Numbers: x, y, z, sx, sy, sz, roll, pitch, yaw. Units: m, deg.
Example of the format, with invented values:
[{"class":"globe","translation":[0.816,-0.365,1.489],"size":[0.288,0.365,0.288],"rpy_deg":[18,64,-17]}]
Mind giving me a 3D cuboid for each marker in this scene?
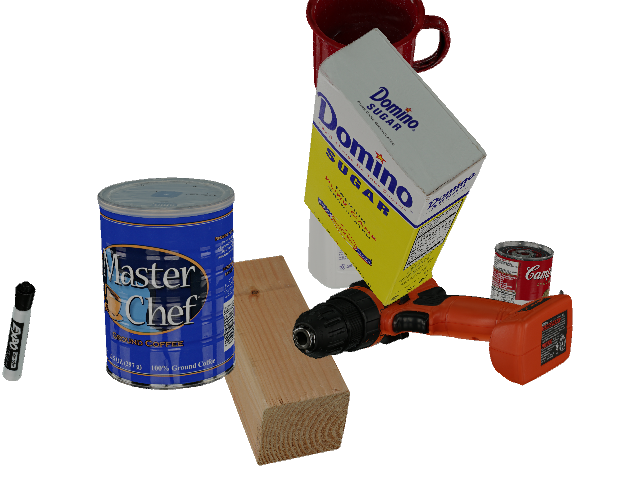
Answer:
[{"class":"marker","translation":[-0.299,0.090,1.059],"size":[0.020,0.121,0.020],"rpy_deg":[13,33,-9]}]

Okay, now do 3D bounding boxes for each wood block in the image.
[{"class":"wood block","translation":[-0.051,0.119,1.111],"size":[0.090,0.090,0.206],"rpy_deg":[-8,42,-18]}]

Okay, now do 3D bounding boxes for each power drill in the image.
[{"class":"power drill","translation":[0.094,0.068,0.864],"size":[0.188,0.057,0.184],"rpy_deg":[9,16,36]}]

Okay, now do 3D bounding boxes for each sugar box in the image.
[{"class":"sugar box","translation":[0.035,-0.034,0.610],"size":[0.048,0.093,0.176],"rpy_deg":[-35,-16,-13]}]

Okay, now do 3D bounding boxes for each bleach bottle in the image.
[{"class":"bleach bottle","translation":[0.040,-0.074,1.154],"size":[0.102,0.251,0.068],"rpy_deg":[-13,33,-28]}]

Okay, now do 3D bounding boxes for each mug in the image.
[{"class":"mug","translation":[0.047,-0.156,0.865],"size":[0.117,0.093,0.081],"rpy_deg":[-7,-36,-5]}]

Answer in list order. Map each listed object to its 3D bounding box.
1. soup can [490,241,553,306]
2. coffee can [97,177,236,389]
[{"class":"soup can","translation":[0.235,0.059,1.255],"size":[0.068,0.102,0.068],"rpy_deg":[2,16,-1]},{"class":"coffee can","translation":[-0.117,0.030,0.824],"size":[0.103,0.140,0.103],"rpy_deg":[0,16,0]}]
